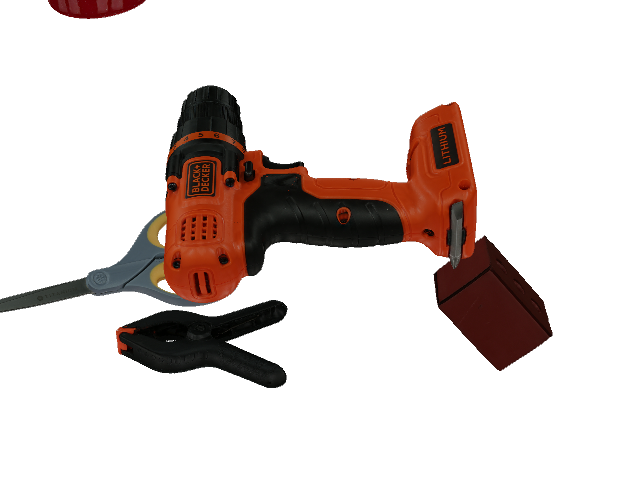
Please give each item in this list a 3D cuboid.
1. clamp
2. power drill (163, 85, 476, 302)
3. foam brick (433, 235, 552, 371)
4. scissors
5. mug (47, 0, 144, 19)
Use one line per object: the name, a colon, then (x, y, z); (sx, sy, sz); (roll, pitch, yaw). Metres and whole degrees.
clamp: (-0.110, 0.093, 1.046); (0.171, 0.039, 0.120); (8, 28, 4)
power drill: (-0.003, -0.041, 0.661); (0.187, 0.057, 0.184); (-5, 44, 2)
foam brick: (0.129, 0.048, 0.804); (0.051, 0.078, 0.053); (-38, 20, 19)
scissors: (-0.164, 0.016, 0.829); (0.201, 0.096, 0.016); (0, -33, -11)
mug: (-0.181, -0.216, 0.787); (0.117, 0.081, 0.093); (-3, 38, 3)
